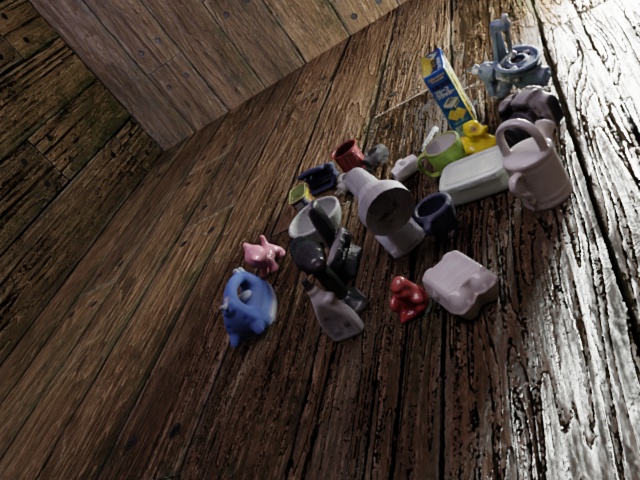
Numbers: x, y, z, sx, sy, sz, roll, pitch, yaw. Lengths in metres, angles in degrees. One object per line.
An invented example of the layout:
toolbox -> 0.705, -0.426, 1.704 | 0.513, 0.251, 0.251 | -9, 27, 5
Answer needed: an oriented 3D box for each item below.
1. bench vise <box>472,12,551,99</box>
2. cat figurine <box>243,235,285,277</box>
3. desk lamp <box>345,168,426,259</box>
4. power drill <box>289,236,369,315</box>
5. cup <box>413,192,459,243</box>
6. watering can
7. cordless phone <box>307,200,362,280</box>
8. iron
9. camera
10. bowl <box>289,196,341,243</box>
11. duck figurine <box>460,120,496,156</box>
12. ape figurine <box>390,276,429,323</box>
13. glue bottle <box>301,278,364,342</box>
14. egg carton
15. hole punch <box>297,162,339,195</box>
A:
bench vise -> 0.477, -0.479, 1.513 | 0.206, 0.220, 0.121 | -13, 37, 41
cat figurine -> -0.169, 0.040, 1.631 | 0.067, 0.118, 0.128 | -21, 31, 31
desk lamp -> 0.144, -0.062, 1.287 | 0.118, 0.214, 0.202 | -39, 27, 0
power drill -> 0.013, 0.077, 1.240 | 0.075, 0.209, 0.229 | -41, 27, -4
cup -> 0.257, -0.033, 1.232 | 0.091, 0.095, 0.118 | -19, 33, 34
watering can -> 0.414, -0.164, 1.128 | 0.100, 0.194, 0.173 | -17, 34, 36
cordless phone -> 0.013, 0.005, 1.380 | 0.094, 0.185, 0.147 | -24, 30, 27
iron -> -0.193, 0.146, 1.468 | 0.118, 0.142, 0.258 | -30, 28, 18
camera -> 0.474, -0.292, 1.358 | 0.137, 0.101, 0.142 | -46, 27, -14
bowl -> -0.001, -0.042, 1.596 | 0.167, 0.075, 0.167 | -30, 28, 18
duck figurine -> 0.387, -0.261, 1.436 | 0.078, 0.086, 0.104 | -51, 29, -22
ape figurine -> 0.169, 0.109, 1.124 | 0.076, 0.092, 0.077 | -51, 29, -22
glue bottle -> 0.015, 0.139, 1.180 | 0.078, 0.173, 0.037 | -25, 30, 26
egg carton -> 0.260, 0.083, 1.075 | 0.107, 0.069, 0.150 | -41, 27, -4
hole punch -> -0.007, -0.212, 1.851 | 0.108, 0.091, 0.101 | -21, 32, 31
